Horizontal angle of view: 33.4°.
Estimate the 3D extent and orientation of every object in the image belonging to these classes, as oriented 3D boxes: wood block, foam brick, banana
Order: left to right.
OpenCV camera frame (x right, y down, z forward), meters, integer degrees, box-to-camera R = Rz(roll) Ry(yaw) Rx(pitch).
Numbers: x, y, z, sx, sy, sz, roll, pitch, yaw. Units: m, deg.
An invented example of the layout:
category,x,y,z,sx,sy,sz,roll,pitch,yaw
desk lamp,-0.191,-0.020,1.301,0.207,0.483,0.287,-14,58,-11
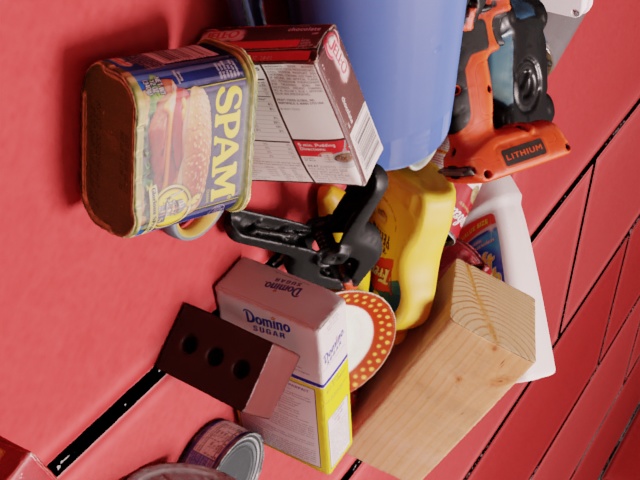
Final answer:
category,x,y,z,sx,sy,sz,roll,pitch,yaw
foam brick,-0.065,0.086,0.756,0.053,0.078,0.051,-65,157,-7
banana,0.018,0.030,0.928,0.069,0.037,0.198,-39,142,-47
wood block,0.110,0.130,1.019,0.206,0.090,0.090,-56,-169,37

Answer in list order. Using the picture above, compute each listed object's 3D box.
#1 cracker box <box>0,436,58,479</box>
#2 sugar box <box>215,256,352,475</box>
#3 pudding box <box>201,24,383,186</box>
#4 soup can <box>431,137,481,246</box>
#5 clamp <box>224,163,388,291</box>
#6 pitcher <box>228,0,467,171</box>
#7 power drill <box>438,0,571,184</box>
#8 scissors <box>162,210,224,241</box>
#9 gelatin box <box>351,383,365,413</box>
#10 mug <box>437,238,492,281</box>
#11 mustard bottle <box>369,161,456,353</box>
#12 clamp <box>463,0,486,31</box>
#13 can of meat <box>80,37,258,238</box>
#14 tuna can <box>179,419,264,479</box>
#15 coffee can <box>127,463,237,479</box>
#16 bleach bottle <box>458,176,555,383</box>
category,x,y,z,sx,sy,sz,roll,pitch,yaw
cracker box,-0.194,0.217,0.605,0.164,0.072,0.213,-57,152,-25
sugar box,-0.025,0.100,0.830,0.048,0.093,0.176,-48,149,-39
pudding box,-0.020,-0.083,0.671,0.039,0.090,0.113,-66,148,-33
soup can,0.120,-0.054,1.033,0.102,0.069,0.068,-64,155,-13
clamp,-0.005,0.001,0.811,0.171,0.120,0.039,80,1,-62
pitcher,0.028,-0.159,0.708,0.243,0.149,0.145,85,15,-50
power drill,0.144,-0.150,0.866,0.184,0.057,0.187,-20,99,-21
scissors,-0.053,-0.043,0.746,0.201,0.016,0.096,8,100,-64
gelatin box,0.019,0.129,1.020,0.089,0.030,0.073,-67,156,-3
mug,0.122,0.051,1.076,0.081,0.117,0.093,-39,106,-39
mustard bottle,0.071,0.023,0.966,0.058,0.096,0.192,-7,122,-25
clamp,0.111,-0.254,0.751,0.164,0.036,0.210,-13,122,-54
can of meat,-0.086,-0.057,0.603,0.083,0.058,0.102,-19,125,-42
tuna can,-0.082,0.188,0.856,0.086,0.034,0.086,-45,147,-42
coffee can,-0.105,0.249,0.773,0.102,0.103,0.140,-17,125,-60
bleach bottle,0.181,0.026,1.141,0.067,0.103,0.251,-7,85,-41
